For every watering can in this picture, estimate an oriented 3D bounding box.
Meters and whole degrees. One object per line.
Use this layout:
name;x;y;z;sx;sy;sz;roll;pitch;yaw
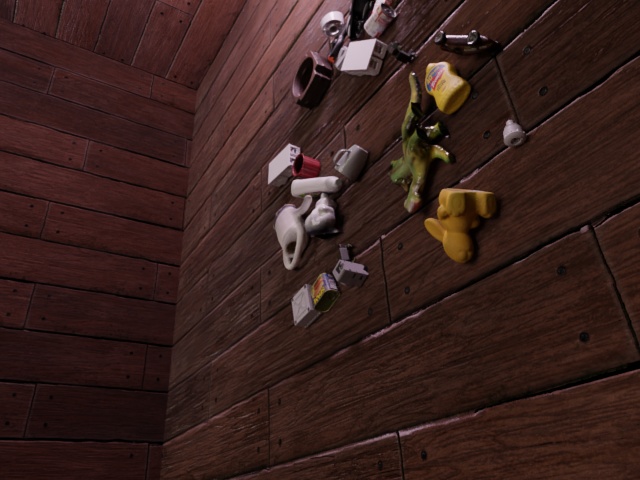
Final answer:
watering can;-0.094;-0.058;1.912;0.229;0.104;0.340;-118;36;-51

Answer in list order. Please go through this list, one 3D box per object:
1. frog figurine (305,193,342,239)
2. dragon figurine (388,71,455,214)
frog figurine;0.005;-0.089;1.770;0.135;0.123;0.161;130;135;-70
dragon figurine;0.248;-0.255;1.450;0.238;0.122;0.420;127;146;-48
